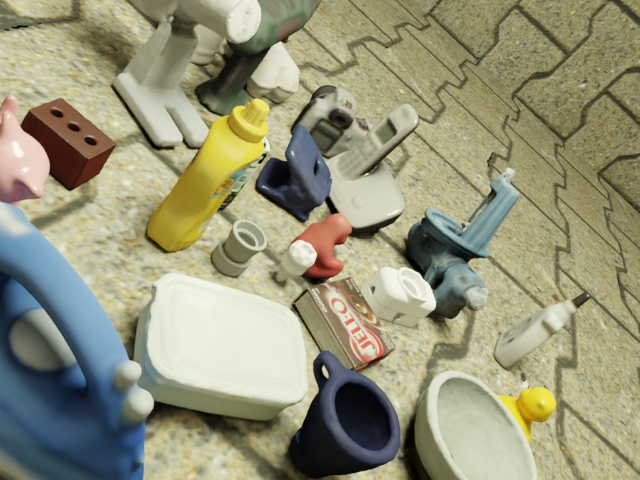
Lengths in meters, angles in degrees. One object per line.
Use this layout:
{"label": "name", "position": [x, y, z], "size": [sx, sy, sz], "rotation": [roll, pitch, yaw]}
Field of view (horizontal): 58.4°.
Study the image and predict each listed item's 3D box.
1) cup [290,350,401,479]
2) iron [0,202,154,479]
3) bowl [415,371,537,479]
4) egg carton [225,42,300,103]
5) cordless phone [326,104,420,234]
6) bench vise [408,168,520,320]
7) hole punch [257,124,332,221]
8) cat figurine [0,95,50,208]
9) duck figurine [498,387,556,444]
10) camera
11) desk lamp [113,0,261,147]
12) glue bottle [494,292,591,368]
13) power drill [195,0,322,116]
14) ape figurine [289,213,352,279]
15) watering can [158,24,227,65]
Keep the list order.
{"label": "cup", "position": [0.009, 0.175, 0.550], "size": [0.092, 0.094, 0.117], "rotation": [-2, 54, -48]}
{"label": "iron", "position": [-0.188, 0.077, 0.404], "size": [0.258, 0.141, 0.119], "rotation": [47, 32, 5]}
{"label": "bowl", "position": [0.166, 0.242, 0.665], "size": [0.168, 0.074, 0.167], "rotation": [29, 35, -22]}
{"label": "egg carton", "position": [-0.104, -0.313, 1.008], "size": [0.108, 0.069, 0.150], "rotation": [-2, 54, -49]}
{"label": "cordless phone", "position": [0.095, -0.110, 0.885], "size": [0.094, 0.184, 0.147], "rotation": [4, 49, -45]}
{"label": "bench vise", "position": [0.237, 0.007, 0.876], "size": [0.122, 0.219, 0.207], "rotation": [11, 45, -41]}
{"label": "hole punch", "position": [-0.023, -0.100, 0.833], "size": [0.101, 0.091, 0.108], "rotation": [34, 33, -14]}
{"label": "cat figurine", "position": [-0.276, -0.072, 0.500], "size": [0.067, 0.117, 0.127], "rotation": [14, 43, -38]}
{"label": "duck figurine", "position": [0.280, 0.237, 0.786], "size": [0.105, 0.086, 0.077], "rotation": [-13, 62, -53]}
{"label": "camera", "position": [0.034, -0.219, 1.022], "size": [0.143, 0.100, 0.136], "rotation": [28, 35, -23]}
{"label": "desk lamp", "position": [-0.175, -0.264, 0.740], "size": [0.203, 0.213, 0.118], "rotation": [53, 34, 15]}
{"label": "glue bottle", "position": [0.351, 0.134, 0.898], "size": [0.037, 0.173, 0.078], "rotation": [46, 32, 4]}
{"label": "power drill", "position": [-0.094, -0.291, 0.864], "size": [0.076, 0.208, 0.230], "rotation": [40, 32, -5]}
{"label": "ape figurine", "position": [0.007, 0.003, 0.748], "size": [0.076, 0.092, 0.077], "rotation": [18, 40, -34]}
{"label": "watering can", "position": [-0.175, -0.386, 0.897], "size": [0.173, 0.193, 0.100], "rotation": [19, 39, -33]}
